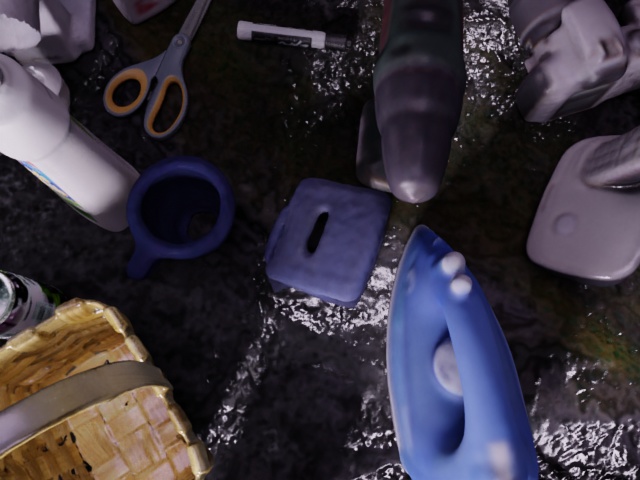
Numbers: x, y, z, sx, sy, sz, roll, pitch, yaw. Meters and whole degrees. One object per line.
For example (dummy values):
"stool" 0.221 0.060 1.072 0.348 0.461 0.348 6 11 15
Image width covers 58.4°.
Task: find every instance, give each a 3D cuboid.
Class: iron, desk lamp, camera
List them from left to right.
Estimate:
"desk lamp" -0.292 -0.240 0.509 0.118 0.213 0.203 -3 77 -1
"iron" 0.116 0.096 0.473 0.118 0.141 0.258 -9 77 -2
"camera" 0.257 -0.207 0.564 0.143 0.101 0.137 -19 78 -5

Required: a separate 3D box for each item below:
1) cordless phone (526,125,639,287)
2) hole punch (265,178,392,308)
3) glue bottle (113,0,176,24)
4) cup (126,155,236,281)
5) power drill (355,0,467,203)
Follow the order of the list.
"cordless phone" 0.260 -0.040 0.482 0.094 0.185 0.148 23 78 5
"hole punch" 0.005 0.002 0.519 0.101 0.091 0.109 19 78 4
"glue bottle" -0.180 -0.280 0.540 0.078 0.173 0.037 -40 80 -8
"cup" -0.124 -0.008 0.518 0.091 0.095 0.118 31 79 7
"power drill" 0.075 -0.115 0.486 0.075 0.208 0.230 5 77 1
